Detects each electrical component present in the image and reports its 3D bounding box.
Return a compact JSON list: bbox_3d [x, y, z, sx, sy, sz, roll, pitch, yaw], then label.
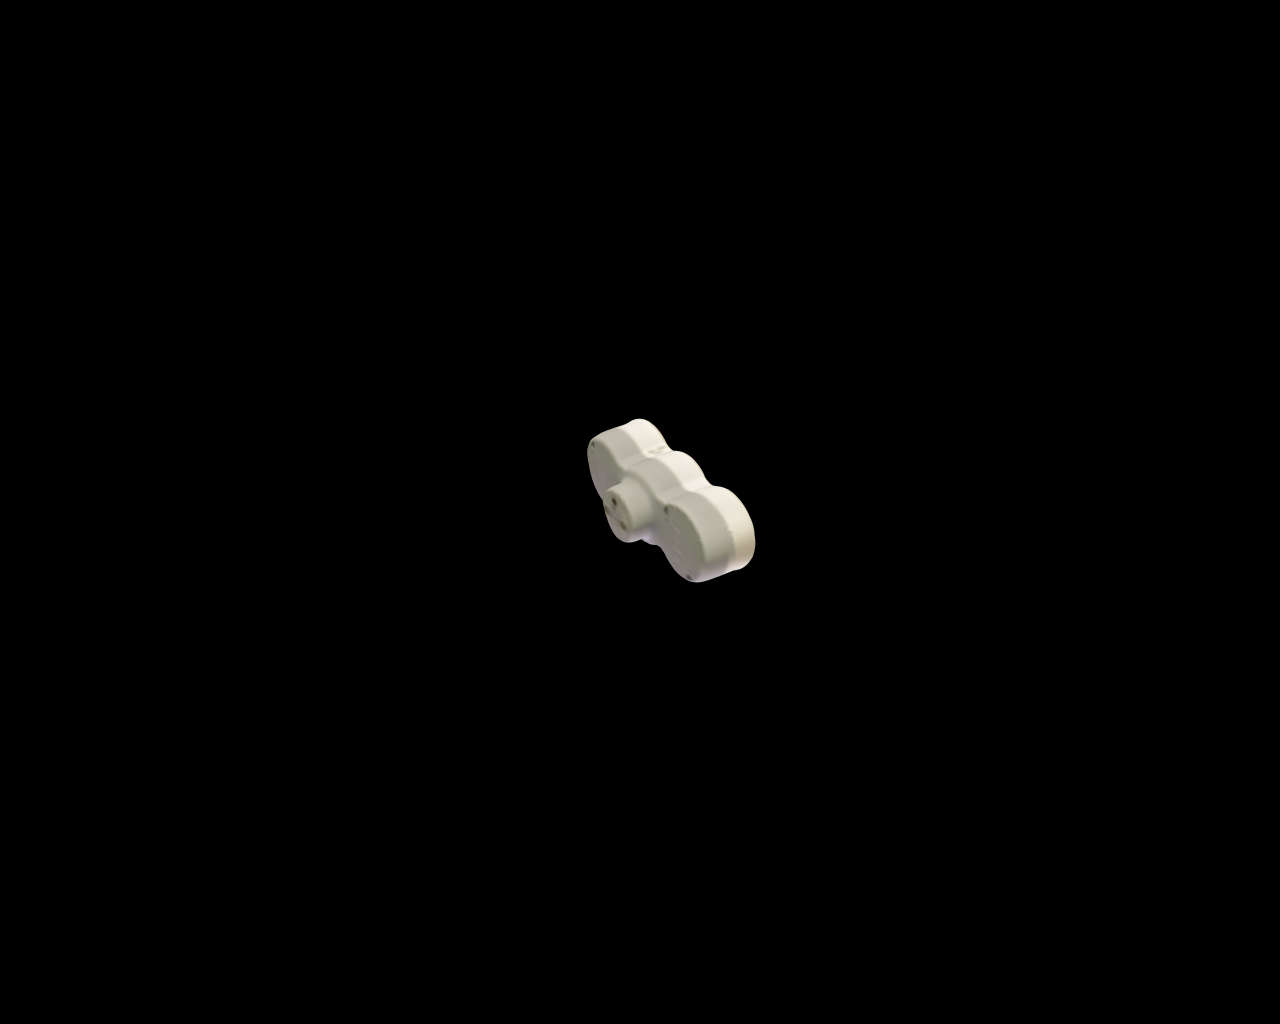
[{"bbox_3d":[0.001,-0.003,0.650,0.074,0.052,0.138,-20,41,-25],"label":"electrical component"}]
